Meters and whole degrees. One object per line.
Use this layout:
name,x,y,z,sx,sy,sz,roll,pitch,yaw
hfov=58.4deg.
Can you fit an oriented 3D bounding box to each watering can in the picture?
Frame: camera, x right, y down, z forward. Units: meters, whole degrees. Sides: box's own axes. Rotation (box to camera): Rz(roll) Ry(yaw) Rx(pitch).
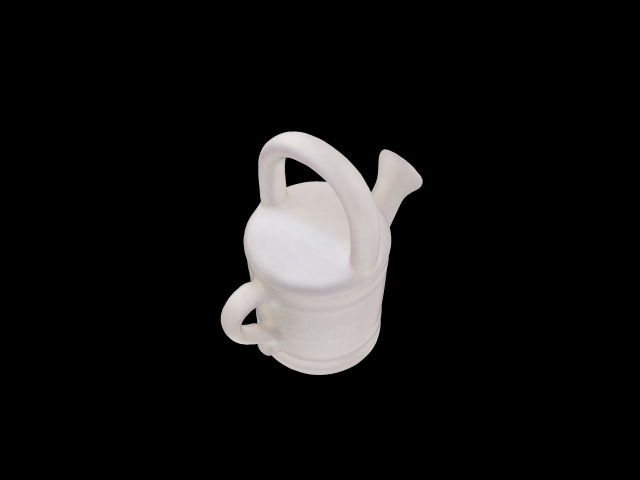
watering can,0.002,0.000,0.401,0.100,0.194,0.173,18,53,14
